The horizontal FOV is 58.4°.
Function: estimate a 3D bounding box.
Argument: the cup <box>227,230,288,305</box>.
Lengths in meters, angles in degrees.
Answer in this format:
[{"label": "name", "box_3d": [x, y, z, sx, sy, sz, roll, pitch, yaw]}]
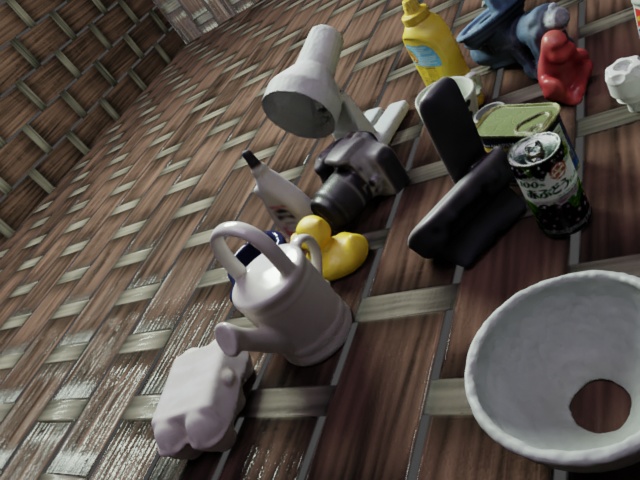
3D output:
[{"label": "cup", "box_3d": [-0.068, 0.059, 0.771, 0.091, 0.095, 0.118, -10, 41, 39]}]

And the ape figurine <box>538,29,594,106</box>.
[{"label": "ape figurine", "box_3d": [0.317, -0.233, 0.755, 0.078, 0.092, 0.076, -35, 30, 6]}]

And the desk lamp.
[{"label": "desk lamp", "box_3d": [0.024, -0.228, 0.942, 0.117, 0.214, 0.203, -4, 44, 44]}]

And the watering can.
[{"label": "watering can", "box_3d": [-0.054, 0.057, 0.658, 0.100, 0.194, 0.173, -22, 34, 26]}]

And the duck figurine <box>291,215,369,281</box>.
[{"label": "duck figurine", "box_3d": [0.007, 0.003, 0.775, 0.104, 0.086, 0.077, -12, 39, 37]}]

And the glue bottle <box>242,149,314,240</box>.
[{"label": "glue bottle", "box_3d": [-0.062, -0.068, 0.858, 0.077, 0.173, 0.037, -9, 41, 40]}]

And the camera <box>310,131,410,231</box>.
[{"label": "camera", "box_3d": [0.035, -0.090, 0.856, 0.137, 0.101, 0.142, -49, 32, -18]}]

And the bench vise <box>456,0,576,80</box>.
[{"label": "bench vise", "box_3d": [0.273, -0.350, 0.834, 0.206, 0.220, 0.122, 10, 55, 52]}]

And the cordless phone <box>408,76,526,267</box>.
[{"label": "cordless phone", "box_3d": [0.136, -0.074, 0.642, 0.148, 0.185, 0.093, -46, 31, -13]}]

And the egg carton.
[{"label": "egg carton", "box_3d": [-0.138, 0.189, 0.694, 0.107, 0.070, 0.150, -23, 33, 24]}]

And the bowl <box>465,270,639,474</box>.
[{"label": "bowl", "box_3d": [0.201, 0.108, 0.436, 0.167, 0.075, 0.167, -27, 32, 19]}]
